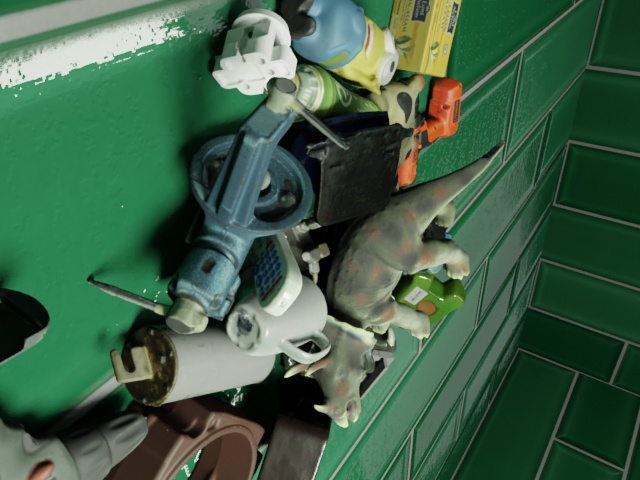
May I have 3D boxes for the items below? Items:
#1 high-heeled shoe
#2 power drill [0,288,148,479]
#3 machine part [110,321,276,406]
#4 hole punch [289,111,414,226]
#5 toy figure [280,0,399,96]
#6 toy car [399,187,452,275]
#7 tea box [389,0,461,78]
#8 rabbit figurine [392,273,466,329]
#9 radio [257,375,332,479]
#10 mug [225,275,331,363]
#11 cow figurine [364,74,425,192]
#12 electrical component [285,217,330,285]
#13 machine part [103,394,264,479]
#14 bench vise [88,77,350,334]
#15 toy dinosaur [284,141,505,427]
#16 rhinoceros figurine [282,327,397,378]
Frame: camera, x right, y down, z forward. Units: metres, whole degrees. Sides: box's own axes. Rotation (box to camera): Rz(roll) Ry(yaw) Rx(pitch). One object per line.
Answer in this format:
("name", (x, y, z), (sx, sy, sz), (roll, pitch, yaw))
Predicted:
("high-heeled shoe", (-0.002, -0.002, 0.751), (0.145, 0.086, 0.248), (-34, 125, -1))
("power drill", (-0.237, 0.143, 0.413), (0.232, 0.086, 0.207), (-31, 140, -47))
("machine part", (-0.124, 0.128, 0.582), (0.243, 0.079, 0.079), (12, 97, -62))
("hole punch", (0.023, -0.093, 0.607), (0.142, 0.092, 0.115), (-14, 134, -27))
("toy figure", (0.023, -0.229, 0.612), (0.180, 0.089, 0.082), (4, 116, -51))
("toy car", (0.133, -0.007, 0.900), (0.103, 0.161, 0.109), (-39, -164, 52))
("tea box", (0.155, -0.330, 0.784), (0.098, 0.068, 0.169), (-19, 122, -54))
("rabbit figurine", (0.190, 0.085, 1.026), (0.170, 0.121, 0.159), (-81, -162, -56))
("radio", (-0.030, 0.282, 0.759), (0.229, 0.073, 0.131), (-17, 125, -86))
("mug", (-0.045, 0.094, 0.587), (0.080, 0.110, 0.107), (-51, 160, 26))
("cow figurine", (0.094, -0.134, 0.787), (0.127, 0.086, 0.194), (-46, 146, -46))
("electrical component", (-0.035, 0.016, 0.652), (0.045, 0.102, 0.078), (-45, 120, -50))
("machine part", (-0.160, 0.277, 0.605), (0.201, 0.087, 0.201), (-61, 148, -15))
("bench vise", (-0.076, -0.035, 0.483), (0.224, 0.129, 0.240), (-54, 177, -41))
("toy dinosaur", (0.079, 0.028, 0.691), (0.192, 0.131, 0.404), (17, 100, -38))
("rhinoceros figurine", (0.030, 0.161, 0.818), (0.190, 0.073, 0.112), (10, 80, -29))
